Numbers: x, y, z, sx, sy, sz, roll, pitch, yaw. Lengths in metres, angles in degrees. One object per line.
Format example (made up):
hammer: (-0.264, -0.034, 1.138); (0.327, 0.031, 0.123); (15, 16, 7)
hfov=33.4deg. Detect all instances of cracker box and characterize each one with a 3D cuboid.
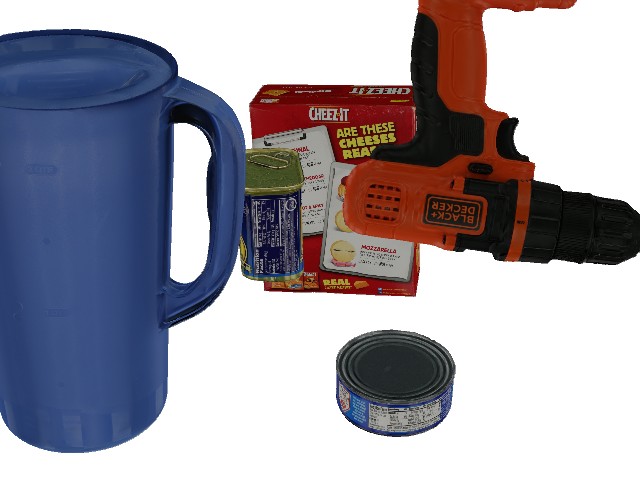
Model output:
cracker box: (0.020, -0.051, 1.096); (0.164, 0.214, 0.072); (2, 28, 9)

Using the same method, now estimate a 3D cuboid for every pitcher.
pitcher: (-0.139, 0.005, 0.641); (0.144, 0.243, 0.149); (-18, 34, -32)

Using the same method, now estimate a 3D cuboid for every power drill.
power drill: (0.114, -0.081, 0.643); (0.184, 0.188, 0.057); (7, 4, 2)

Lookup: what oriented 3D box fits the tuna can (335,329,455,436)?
tuna can: (0.053, 0.102, 0.770); (0.086, 0.034, 0.086); (0, 31, 0)

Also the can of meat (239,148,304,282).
can of meat: (-0.043, -0.022, 0.891); (0.057, 0.084, 0.102); (-3, 23, -5)
